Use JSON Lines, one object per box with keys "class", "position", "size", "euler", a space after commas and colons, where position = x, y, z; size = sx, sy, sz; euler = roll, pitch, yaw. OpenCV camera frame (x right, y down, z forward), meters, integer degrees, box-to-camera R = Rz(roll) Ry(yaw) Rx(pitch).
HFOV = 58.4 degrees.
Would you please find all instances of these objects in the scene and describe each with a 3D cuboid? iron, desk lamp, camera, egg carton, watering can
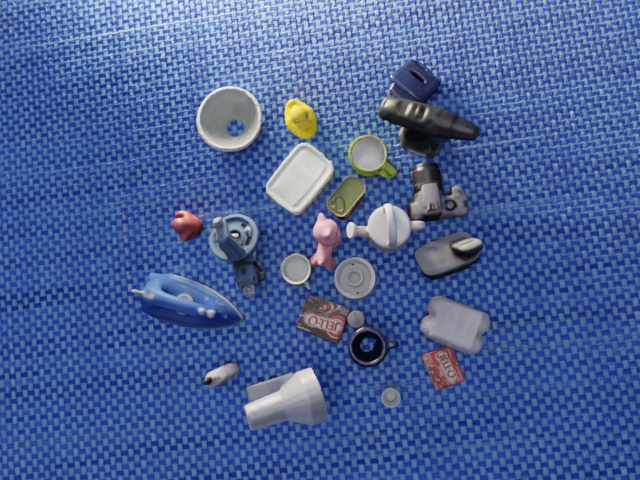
{"class": "iron", "position": [-0.318, 0.156, 1.373], "size": [0.258, 0.141, 0.119], "euler": [15, 85, 7]}
{"class": "desk lamp", "position": [-0.079, 0.367, 1.289], "size": [0.203, 0.213, 0.118], "euler": [-19, 82, 3]}
{"class": "camera", "position": [0.277, -0.118, 1.369], "size": [0.143, 0.101, 0.137], "euler": [-6, 83, 5]}
{"class": "egg carton", "position": [0.316, 0.200, 1.344], "size": [0.150, 0.069, 0.107], "euler": [20, 86, 7]}
{"class": "watering can", "position": [0.153, -0.025, 1.323], "size": [0.173, 0.194, 0.101], "euler": [-27, 81, 2]}

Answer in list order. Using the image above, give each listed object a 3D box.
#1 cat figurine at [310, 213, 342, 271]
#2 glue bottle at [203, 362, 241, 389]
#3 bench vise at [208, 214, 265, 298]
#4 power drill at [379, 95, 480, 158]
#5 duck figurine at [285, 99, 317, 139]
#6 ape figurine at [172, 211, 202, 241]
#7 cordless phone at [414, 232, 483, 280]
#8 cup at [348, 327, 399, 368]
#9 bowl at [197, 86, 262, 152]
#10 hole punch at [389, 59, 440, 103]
{"class": "cat figurine", "position": [0.013, 0.005, 1.371], "size": [0.067, 0.118, 0.128], "euler": [11, 84, 7]}
{"class": "glue bottle", "position": [-0.239, 0.319, 1.330], "size": [0.078, 0.173, 0.037], "euler": [-33, 81, 1]}
{"class": "bench vise", "position": [-0.185, 0.023, 1.336], "size": [0.121, 0.220, 0.207], "euler": [-35, 81, 1]}
{"class": "power drill", "position": [0.249, -0.260, 1.334], "size": [0.229, 0.208, 0.076], "euler": [21, 86, 8]}
{"class": "duck figurine", "position": [-0.052, -0.310, 1.430], "size": [0.077, 0.086, 0.104], "euler": [-30, 81, 2]}
{"class": "ape figurine", "position": [-0.338, -0.036, 1.422], "size": [0.076, 0.092, 0.078], "euler": [7, 84, 6]}
{"class": "cordless phone", "position": [0.296, 0.031, 1.307], "size": [0.147, 0.185, 0.094], "euler": [-24, 81, 2]}
{"class": "cup", "position": [0.126, 0.247, 1.343], "size": [0.117, 0.095, 0.092], "euler": [-8, 83, 5]}
{"class": "bowl", "position": [-0.222, -0.296, 1.450], "size": [0.167, 0.075, 0.167], "euler": [-1, 83, 5]}
{"class": "hole punch", "position": [0.232, -0.389, 1.410], "size": [0.108, 0.091, 0.101], "euler": [42, 89, 9]}
